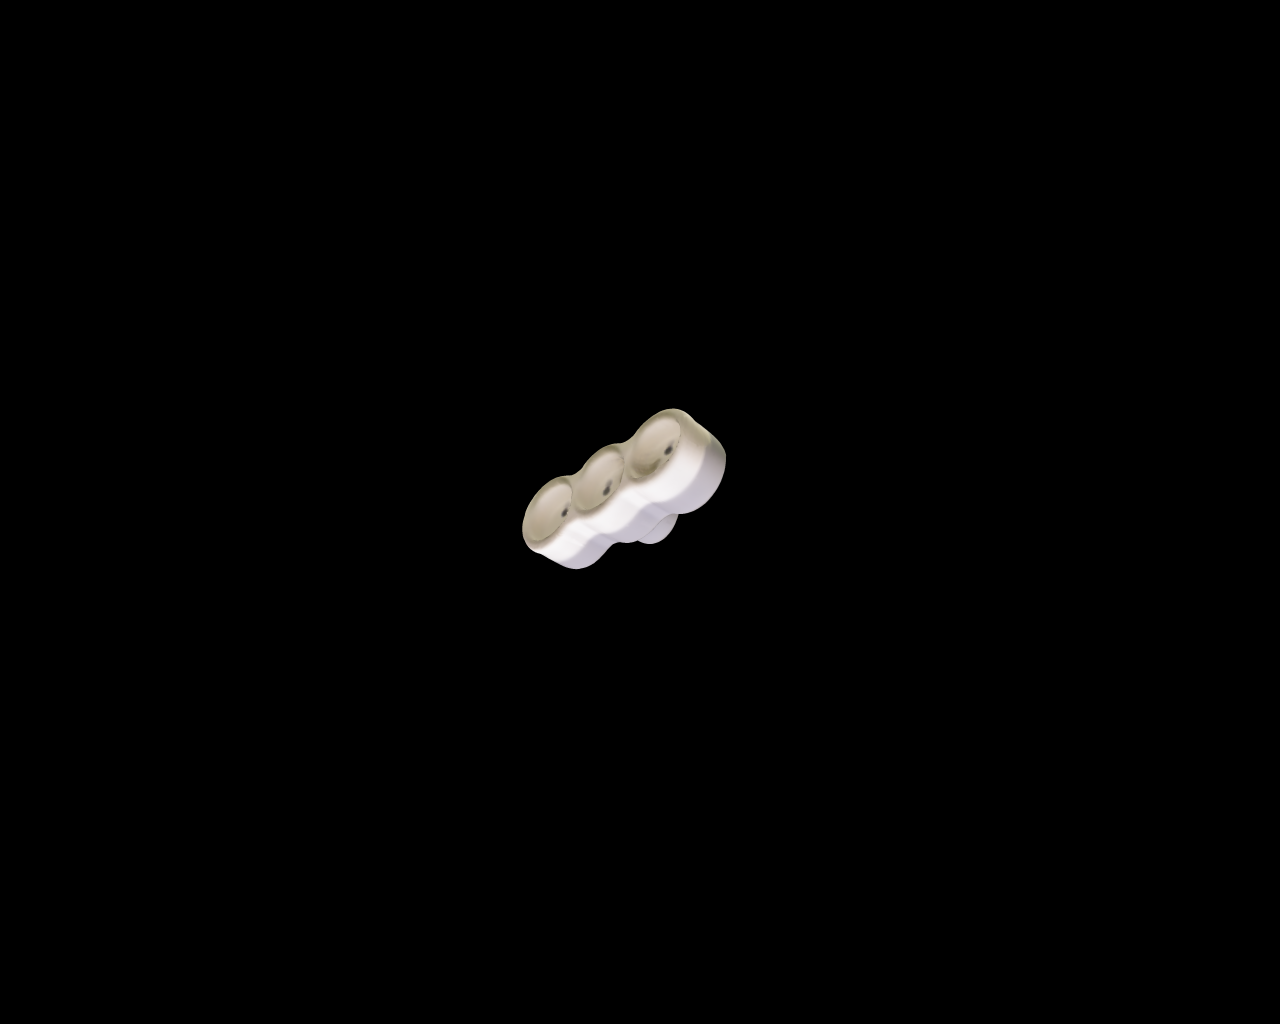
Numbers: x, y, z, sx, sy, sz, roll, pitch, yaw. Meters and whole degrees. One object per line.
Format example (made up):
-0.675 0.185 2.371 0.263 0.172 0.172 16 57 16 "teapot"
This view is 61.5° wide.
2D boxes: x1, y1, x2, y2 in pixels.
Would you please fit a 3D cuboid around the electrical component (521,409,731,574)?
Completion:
0.001 -0.003 0.650 0.138 0.052 0.073 -29 -46 33 "electrical component"
